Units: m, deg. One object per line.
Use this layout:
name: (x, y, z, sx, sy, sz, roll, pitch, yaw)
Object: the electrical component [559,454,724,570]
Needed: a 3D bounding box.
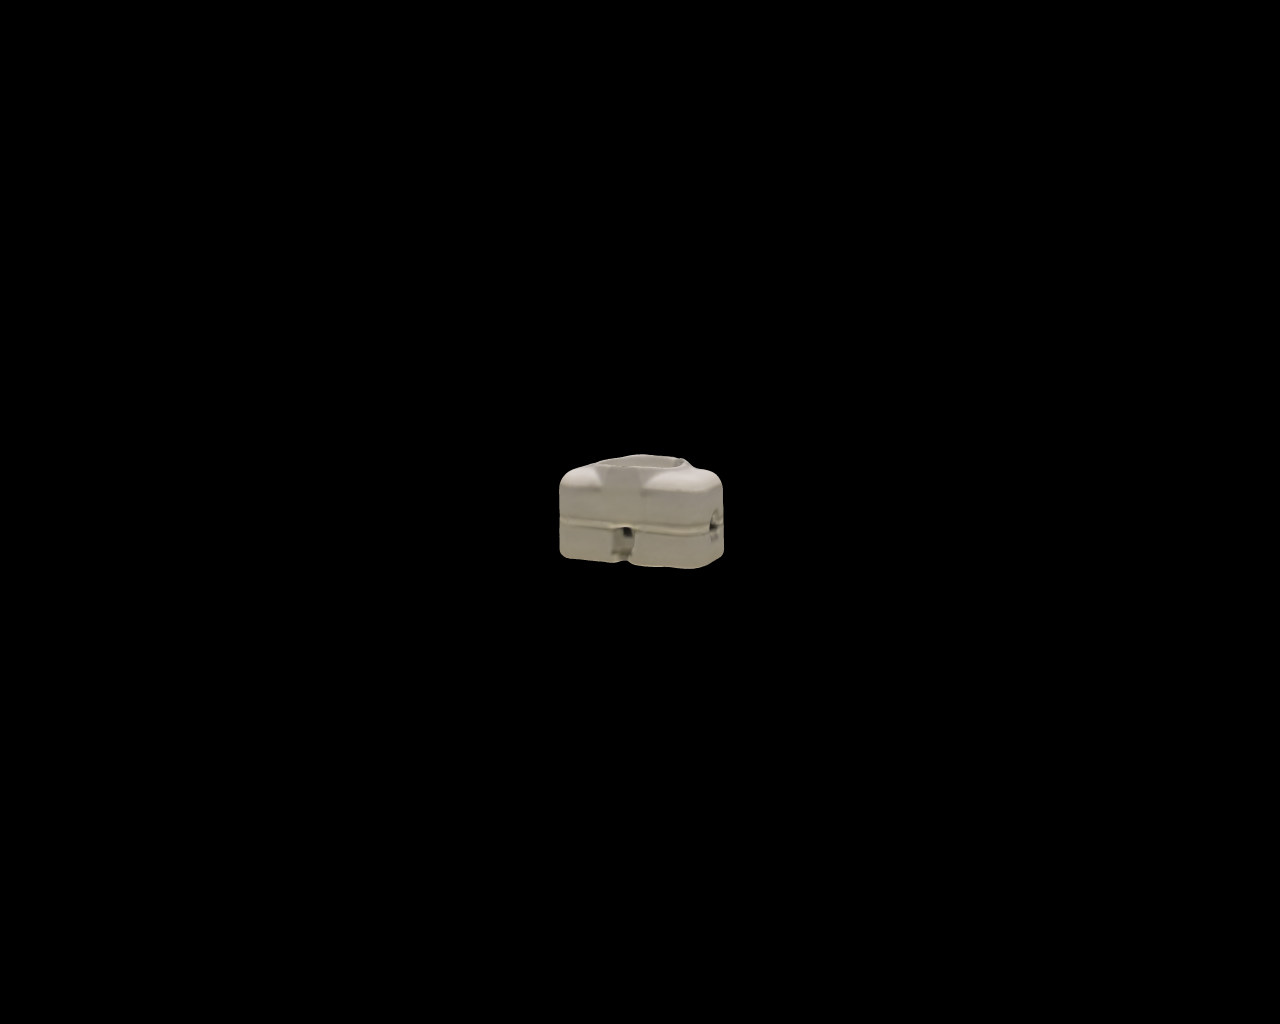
electrical component: (0.001, -0.003, 0.650, 0.095, 0.059, 0.054, 5, 12, 24)
